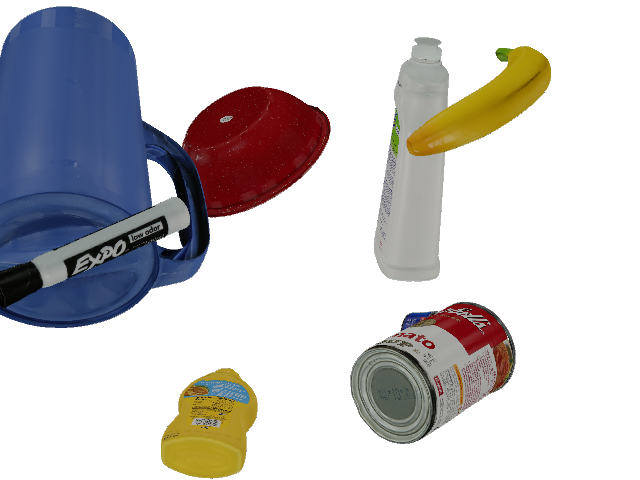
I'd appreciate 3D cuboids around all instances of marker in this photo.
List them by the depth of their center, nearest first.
[{"bbox_3d":[-0.125,0.006,0.576,0.120,0.020,0.020,-26,15,-32],"label":"marker"}]

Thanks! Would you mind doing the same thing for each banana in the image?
[{"bbox_3d":[0.141,-0.116,0.866,0.070,0.037,0.197,-13,20,40],"label":"banana"}]

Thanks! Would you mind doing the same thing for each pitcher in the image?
[{"bbox_3d":[-0.180,-0.063,0.796,0.145,0.243,0.149,-23,-45,13],"label":"pitcher"}]

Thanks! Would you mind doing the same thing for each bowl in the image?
[{"bbox_3d":[-0.075,-0.096,1.006,0.162,0.055,0.162,-21,35,16],"label":"bowl"}]

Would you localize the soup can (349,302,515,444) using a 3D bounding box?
[{"bbox_3d":[0.075,0.087,0.714,0.069,0.068,0.102,0,13,41],"label":"soup can"}]

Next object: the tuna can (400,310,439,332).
[{"bbox_3d":[0.122,0.125,1.245,0.034,0.086,0.086,-5,-2,25],"label":"tuna can"}]

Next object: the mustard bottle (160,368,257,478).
[{"bbox_3d":[-0.127,0.209,1.291,0.096,0.058,0.191,4,24,4],"label":"mustard bottle"}]

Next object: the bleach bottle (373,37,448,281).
[{"bbox_3d":[0.103,-0.089,1.143,0.068,0.251,0.102,1,26,-8],"label":"bleach bottle"}]
